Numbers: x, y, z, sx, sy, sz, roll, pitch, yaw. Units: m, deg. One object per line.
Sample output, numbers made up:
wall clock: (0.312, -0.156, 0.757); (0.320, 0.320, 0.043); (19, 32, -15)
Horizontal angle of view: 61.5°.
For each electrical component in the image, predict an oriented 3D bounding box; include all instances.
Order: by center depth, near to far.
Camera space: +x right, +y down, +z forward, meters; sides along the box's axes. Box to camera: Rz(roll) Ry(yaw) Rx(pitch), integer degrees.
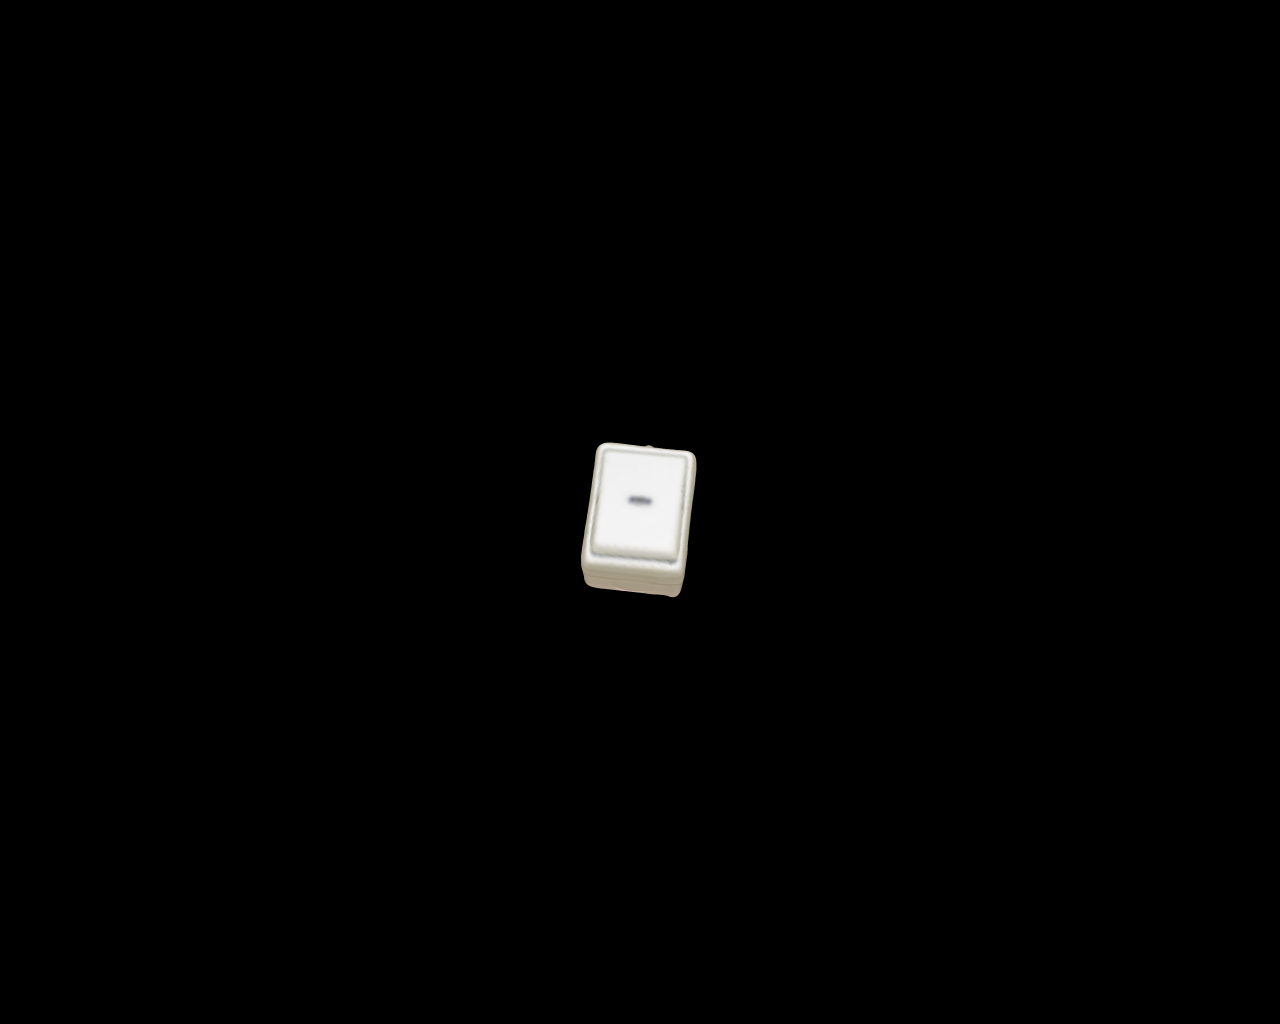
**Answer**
electrical component: (0.001, -0.003, 0.650); (0.062, 0.096, 0.061); (7, -19, 2)
